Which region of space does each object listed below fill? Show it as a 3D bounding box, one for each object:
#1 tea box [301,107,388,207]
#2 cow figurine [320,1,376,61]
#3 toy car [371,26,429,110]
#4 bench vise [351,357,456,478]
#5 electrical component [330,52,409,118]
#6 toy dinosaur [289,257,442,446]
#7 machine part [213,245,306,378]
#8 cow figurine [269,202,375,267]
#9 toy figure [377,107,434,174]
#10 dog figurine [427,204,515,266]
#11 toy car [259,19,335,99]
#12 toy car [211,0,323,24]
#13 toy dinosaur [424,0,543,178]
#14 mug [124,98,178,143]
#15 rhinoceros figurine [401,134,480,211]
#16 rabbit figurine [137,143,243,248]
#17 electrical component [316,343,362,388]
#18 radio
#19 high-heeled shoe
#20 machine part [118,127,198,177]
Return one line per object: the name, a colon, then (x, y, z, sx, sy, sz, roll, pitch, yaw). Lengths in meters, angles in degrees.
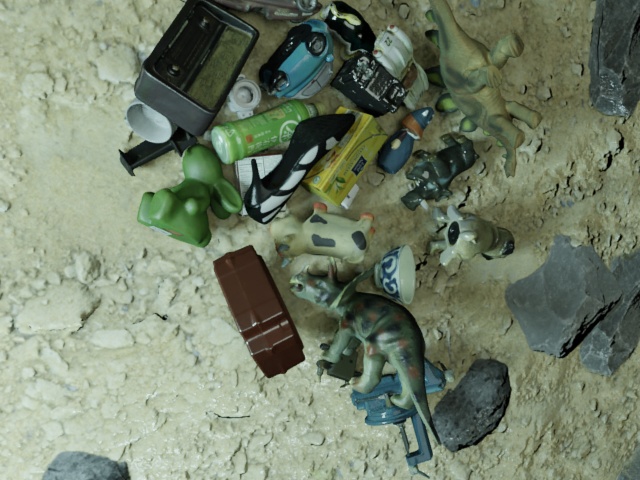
tea box: (0.037, -0.158, 1.014, 0.169, 0.098, 0.068, -55, 135, -3)
cow figurine: (0.075, -0.377, 1.005, 0.167, 0.098, 0.068, 30, 82, -20)
toy car: (0.152, -0.319, 1.013, 0.073, 0.056, 0.201, -58, 148, -2)
bench vise: (0.188, 0.360, 1.121, 0.224, 0.129, 0.240, -14, 84, -8)
electrical component: (0.087, -0.283, 1.001, 0.115, 0.134, 0.058, 36, 86, -17)
toy dinosaur: (0.110, 0.170, 0.981, 0.131, 0.405, 0.192, 8, 106, -45)
machine part: (-0.103, 0.124, 0.942, 0.087, 0.201, 0.201, -26, 149, -6)
cow figurine: (-0.002, -0.003, 1.016, 0.195, 0.085, 0.127, 13, 58, 10)
toy figure: (0.173, -0.206, 1.078, 0.058, 0.064, 0.154, 34, 87, -4)
dog figurine: (0.341, -0.002, 1.109, 0.191, 0.172, 0.121, 8, 106, -12)
toy car: (-0.030, -0.313, 0.979, 0.102, 0.109, 0.161, 37, 94, -36)
toy car: (-0.096, -0.417, 0.948, 0.202, 0.089, 0.053, 4, 94, -20)
toy dinosaur: (0.283, -0.317, 1.022, 0.105, 0.199, 0.470, -39, 117, -19)
mug: (-0.276, -0.225, 0.916, 0.080, 0.110, 0.107, 57, 40, -35)
rhinoceros figurine: (0.242, -0.138, 1.111, 0.190, 0.073, 0.112, -39, 118, -11)
rabbit figurine: (-0.214, -0.083, 0.944, 0.159, 0.121, 0.170, 26, 74, -23)
electrical component: (0.038, 0.261, 1.111, 0.102, 0.045, 0.078, 17, 63, -22)
radio: (-0.200, -0.292, 0.882, 0.131, 0.073, 0.229, 30, 52, -18)
high-heeled shoe: (-0.030, -0.126, 0.972, 0.249, 0.086, 0.145, -28, 137, -18)
machine part: (-0.282, -0.160, 0.935, 0.139, 0.084, 0.039, -26, 140, -2)
